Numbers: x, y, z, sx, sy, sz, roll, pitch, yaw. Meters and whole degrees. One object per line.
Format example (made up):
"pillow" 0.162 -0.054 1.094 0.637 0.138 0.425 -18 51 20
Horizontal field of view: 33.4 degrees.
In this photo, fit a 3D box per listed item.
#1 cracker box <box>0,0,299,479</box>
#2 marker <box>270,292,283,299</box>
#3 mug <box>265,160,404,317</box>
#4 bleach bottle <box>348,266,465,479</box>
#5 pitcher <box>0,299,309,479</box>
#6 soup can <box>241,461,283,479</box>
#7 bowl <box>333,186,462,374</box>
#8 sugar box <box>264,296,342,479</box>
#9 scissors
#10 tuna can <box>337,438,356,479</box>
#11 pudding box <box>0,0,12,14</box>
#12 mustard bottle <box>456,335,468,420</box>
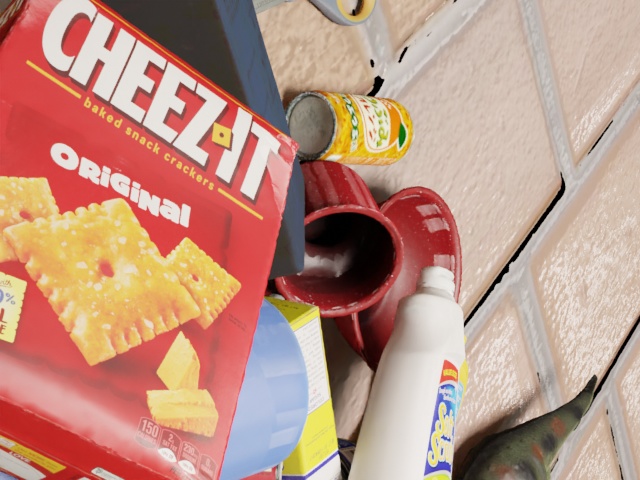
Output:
"cracker box" -0.104 0.001 0.490 0.164 0.072 0.213 34 47 -27
"marker" -0.022 0.031 0.818 0.121 0.020 0.020 -60 137 -25
"mug" -0.005 0.001 0.770 0.117 0.081 0.093 -31 124 7
"bleach bottle" 0.068 0.131 0.796 0.102 0.068 0.250 54 41 -51
"pitcher" -0.122 0.101 0.560 0.242 0.145 0.149 -5 100 -41
"soup can" -0.077 0.149 0.690 0.068 0.102 0.068 -176 -89 -84
"bowl" 0.055 0.034 0.885 0.161 0.055 0.162 -12 106 -50
"sugar box" -0.037 0.127 0.758 0.048 0.094 0.176 -26 116 -46
"scissors" -0.012 -0.174 0.797 0.201 0.016 0.096 -51 132 -33
"tuna can" 0.006 0.199 0.831 0.033 0.086 0.086 3 94 -50
"pudding box" -0.157 -0.149 0.567 0.113 0.039 0.090 55 18 -39
"mustard bottle" 0.086 0.148 0.944 0.096 0.058 0.191 41 65 -44
